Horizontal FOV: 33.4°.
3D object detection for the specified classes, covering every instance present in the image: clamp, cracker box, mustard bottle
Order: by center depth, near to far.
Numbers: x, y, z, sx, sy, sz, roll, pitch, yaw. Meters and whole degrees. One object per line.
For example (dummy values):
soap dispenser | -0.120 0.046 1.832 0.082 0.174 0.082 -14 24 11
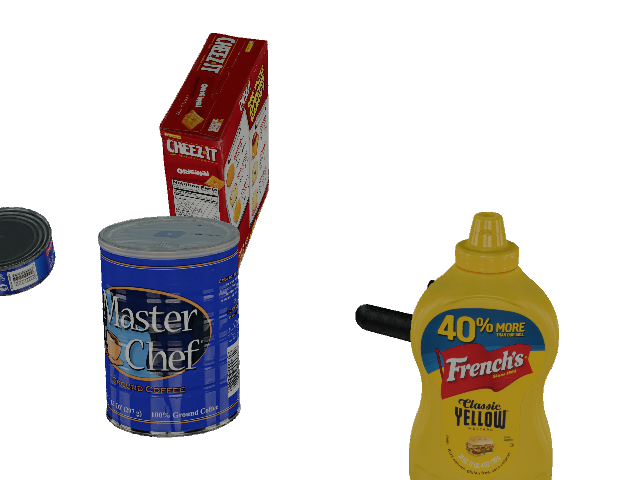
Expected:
mustard bottle | 0.108 0.076 0.705 0.096 0.192 0.058 3 16 11
clamp | 0.132 0.086 1.028 0.172 0.039 0.120 26 36 30
cracker box | -0.107 -0.082 1.119 0.072 0.164 0.214 10 -43 8

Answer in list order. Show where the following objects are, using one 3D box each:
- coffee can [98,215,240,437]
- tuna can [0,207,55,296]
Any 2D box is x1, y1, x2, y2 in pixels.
coffee can | -0.111 0.061 0.795 0.103 0.140 0.103 0 14 0
tuna can | -0.277 0.010 0.937 0.086 0.034 0.086 0 40 0
